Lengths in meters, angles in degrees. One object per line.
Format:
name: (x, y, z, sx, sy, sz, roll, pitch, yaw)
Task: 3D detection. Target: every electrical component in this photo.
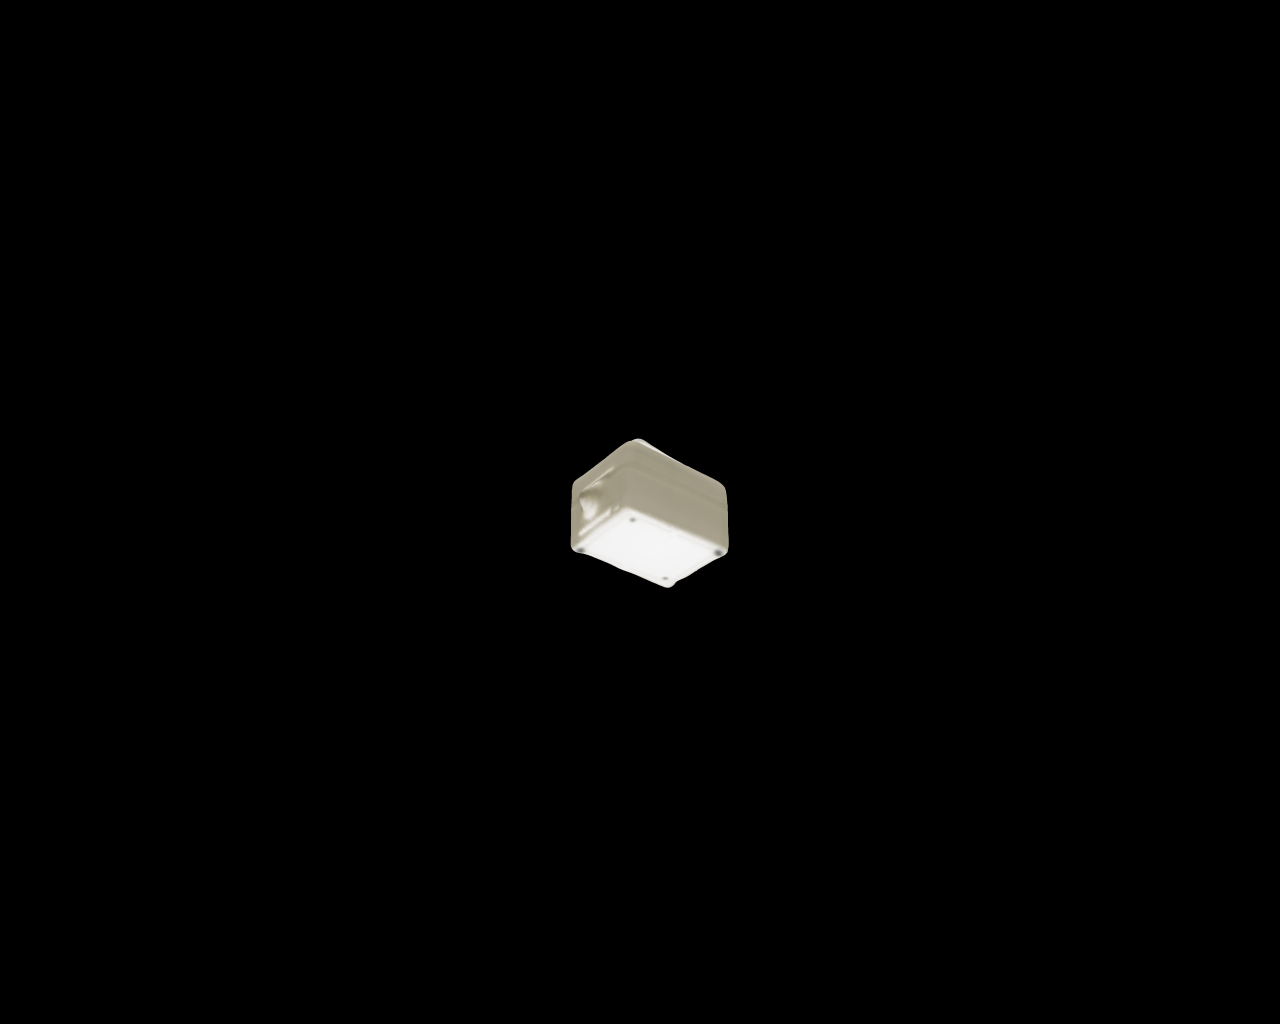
electrical component: (0.001, -0.003, 0.650, 0.096, 0.061, 0.061, 24, -41, -31)
